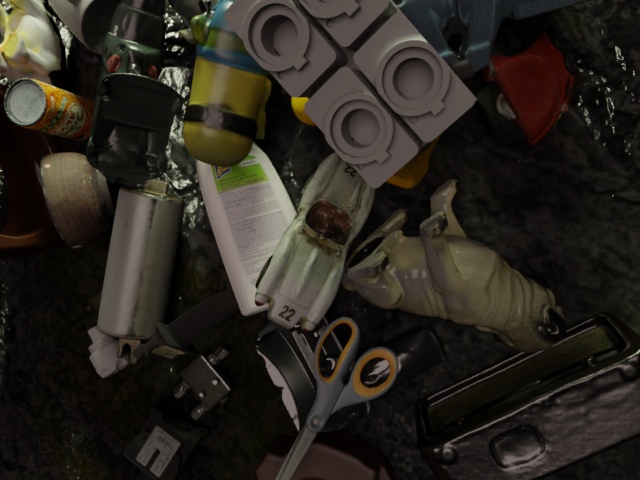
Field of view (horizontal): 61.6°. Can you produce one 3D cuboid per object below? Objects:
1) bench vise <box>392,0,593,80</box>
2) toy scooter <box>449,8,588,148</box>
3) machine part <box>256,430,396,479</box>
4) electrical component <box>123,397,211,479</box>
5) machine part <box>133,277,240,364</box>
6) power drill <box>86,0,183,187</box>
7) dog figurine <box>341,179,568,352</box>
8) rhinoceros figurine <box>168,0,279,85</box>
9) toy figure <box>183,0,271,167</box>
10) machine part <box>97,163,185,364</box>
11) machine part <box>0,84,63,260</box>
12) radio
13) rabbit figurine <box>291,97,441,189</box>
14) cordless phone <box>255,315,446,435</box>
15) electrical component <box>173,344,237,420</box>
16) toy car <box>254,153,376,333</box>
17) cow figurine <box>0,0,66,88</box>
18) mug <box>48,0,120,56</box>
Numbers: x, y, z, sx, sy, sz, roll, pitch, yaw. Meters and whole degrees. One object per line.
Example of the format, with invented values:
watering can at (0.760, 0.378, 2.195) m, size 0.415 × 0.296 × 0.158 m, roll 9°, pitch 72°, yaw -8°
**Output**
bench vise at (0.128, -0.265, 0.443) m, size 0.224 × 0.129 × 0.240 m, roll -7°, pitch 112°, yaw 24°
toy scooter at (0.205, -0.191, 0.533) m, size 0.135 × 0.075 × 0.184 m, roll -26°, pitch 82°, yaw 14°
machine part at (0.001, 0.301, 0.612) m, size 0.179 × 0.056 × 0.179 m, roll 0°, pitch 92°, yaw 11°
electrical component at (-0.197, 0.262, 0.659) m, size 0.075 × 0.048 × 0.119 m, roll 37°, pitch 98°, yaw 9°
machine part at (-0.143, 0.100, 0.630) m, size 0.139 × 0.084 × 0.039 m, roll -35°, pitch 60°, yaw 4°
power drill at (-0.198, -0.166, 0.562) m, size 0.207 × 0.086 × 0.231 m, roll 54°, pitch 129°, yaw 48°
dog figurine at (0.134, 0.060, 0.557) m, size 0.190 × 0.121 × 0.172 m, roll 49°, pitch 136°, yaw -11°
rhinoceros figurine at (-0.102, -0.254, 0.599) m, size 0.190 × 0.073 × 0.112 m, roll 44°, pitch 102°, yaw 7°
toy figure at (-0.089, -0.161, 0.521) m, size 0.082 × 0.089 × 0.180 m, roll 20°, pitch 109°, yaw 7°
machine part at (-0.212, 0.026, 0.635) m, size 0.079 × 0.079 × 0.243 m, roll 12°, pitch 96°, yaw 12°
machine part at (-0.390, -0.076, 0.606) m, size 0.087 × 0.201 × 0.201 m, roll -16°, pitch 90°, yaw 15°
radio at (0.206, 0.162, 0.520) m, size 0.230 × 0.131 × 0.073 m, roll -32°, pitch 88°, yaw 12°
rabbit figurine at (0.035, -0.140, 0.548) m, size 0.173 × 0.162 × 0.121 m, roll 39°, pitch 113°, yaw 26°
cordless phone at (0.034, 0.119, 0.594) m, size 0.184 × 0.088 × 0.146 m, roll -28°, pitch 86°, yaw 1°
electrical component at (-0.134, 0.171, 0.652) m, size 0.094 × 0.021 × 0.063 m, roll -44°, pitch 83°, yaw 10°
toy car at (-0.001, -0.002, 0.553) m, size 0.073 × 0.056 × 0.202 m, roll 31°, pitch 60°, yaw -12°
cow figurine at (-0.350, -0.261, 0.653) m, size 0.068 × 0.098 × 0.167 m, roll -17°, pitch 70°, yaw 19°
mug at (-0.280, -0.280, 0.625) m, size 0.107 × 0.109 × 0.080 m, roll 41°, pitch 105°, yaw 21°
